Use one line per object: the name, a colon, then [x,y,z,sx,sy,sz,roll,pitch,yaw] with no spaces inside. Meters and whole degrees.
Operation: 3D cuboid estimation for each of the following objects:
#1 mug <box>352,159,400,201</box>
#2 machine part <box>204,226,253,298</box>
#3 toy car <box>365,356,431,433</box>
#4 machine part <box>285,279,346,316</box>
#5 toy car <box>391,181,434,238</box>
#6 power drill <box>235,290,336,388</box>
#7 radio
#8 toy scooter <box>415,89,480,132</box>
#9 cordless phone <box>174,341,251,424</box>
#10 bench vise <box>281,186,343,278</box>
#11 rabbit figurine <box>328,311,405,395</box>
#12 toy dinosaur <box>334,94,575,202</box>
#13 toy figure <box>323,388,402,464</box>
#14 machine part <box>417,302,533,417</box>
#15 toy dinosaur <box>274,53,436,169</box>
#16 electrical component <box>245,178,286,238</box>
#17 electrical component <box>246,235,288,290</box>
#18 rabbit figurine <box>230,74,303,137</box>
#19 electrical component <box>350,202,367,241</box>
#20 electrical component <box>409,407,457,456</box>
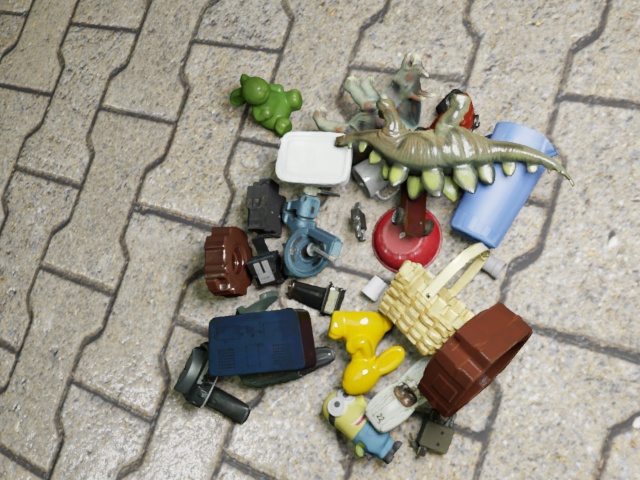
mug: [0.143,-0.149,1.220,0.107,0.080,0.110,-34,67,-3]
machine part: [-0.210,0.051,1.258,0.056,0.179,0.179,-5,77,15]
toy car: [0.182,0.309,1.094,0.202,0.056,0.074,-35,67,-12]
machine part: [-0.011,0.128,1.238,0.139,0.039,0.084,12,91,20]
toy car: [0.198,-0.090,1.150,0.053,0.089,0.202,-43,34,53]
power drill: [-0.095,0.223,1.231,0.232,0.086,0.207,-28,78,15]
radio: [-0.129,0.222,1.165,0.230,0.073,0.131,-10,78,18]
toy scooter: [0.292,-0.234,1.184,0.135,0.075,0.184,42,79,-2]
cordless phone: [-0.232,0.337,1.260,0.184,0.088,0.146,26,87,12]
bench vise: [-0.011,-0.006,1.197,0.241,0.129,0.223,29,97,59]
rabbit figurine: [0.095,0.240,1.136,0.162,0.121,0.173,5,71,3]
toy dinosaur: [0.246,-0.177,1.057,0.472,0.105,0.198,4,88,23]
toy figure: [0.082,0.389,1.122,0.180,0.082,0.089,40,125,16]
machine part: [0.286,0.222,1.002,0.201,0.200,0.087,-22,55,-33]
toy dinosaur: [0.091,-0.252,1.246,0.405,0.131,0.192,-46,71,14]
electrical component: [-0.128,-0.078,1.283,0.058,0.114,0.134,0,80,18]
electrical component: [-0.130,0.051,1.268,0.075,0.048,0.119,-14,104,16]
rabbit figurine: [-0.140,-0.354,1.318,0.159,0.170,0.121,30,89,22]
electrical component: [0.088,-0.045,1.224,0.021,0.063,0.094,-11,74,18]
electrical component: [0.227,0.388,1.092,0.078,0.045,0.102,16,86,-6]
